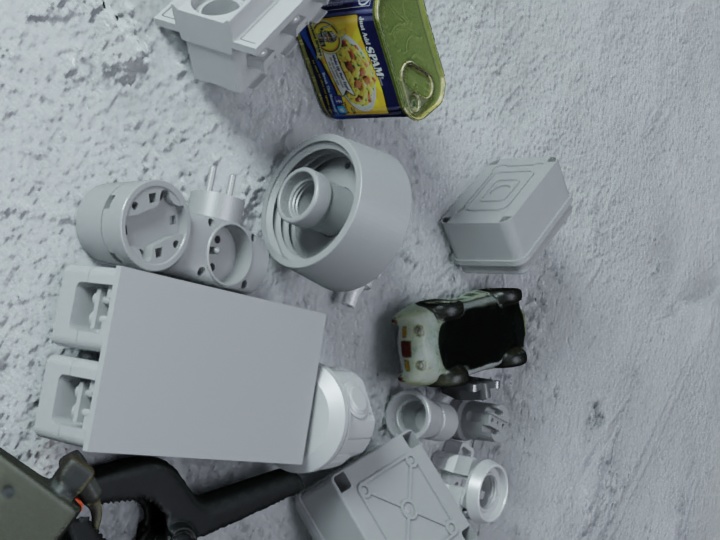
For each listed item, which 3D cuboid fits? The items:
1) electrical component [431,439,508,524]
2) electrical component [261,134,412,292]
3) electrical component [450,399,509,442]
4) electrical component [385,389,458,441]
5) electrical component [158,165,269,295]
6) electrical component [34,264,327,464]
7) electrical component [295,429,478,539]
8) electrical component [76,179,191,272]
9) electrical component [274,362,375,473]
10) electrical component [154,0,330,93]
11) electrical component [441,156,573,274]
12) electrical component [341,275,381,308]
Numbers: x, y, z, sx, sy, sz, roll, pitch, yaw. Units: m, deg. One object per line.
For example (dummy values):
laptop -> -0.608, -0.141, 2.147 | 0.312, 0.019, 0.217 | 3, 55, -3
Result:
electrical component -> 0.097, 0.197, 0.972 | 0.058, 0.057, 0.078 | 42, 62, -45
electrical component -> -0.024, -0.044, 0.761 | 0.060, 0.108, 0.108 | 22, 76, -44
electrical component -> 0.109, 0.139, 0.991 | 0.040, 0.046, 0.040 | -3, 94, -52
electrical component -> 0.057, 0.129, 0.929 | 0.065, 0.044, 0.044 | 21, 77, -55
electrical component -> -0.098, -0.029, 0.714 | 0.077, 0.044, 0.079 | 20, 77, -51
electrical component -> -0.111, 0.064, 0.694 | 0.186, 0.060, 0.105 | 17, 80, -51
electrical component -> 0.021, 0.196, 0.840 | 0.109, 0.056, 0.108 | -21, 77, -49
electrical component -> -0.140, -0.028, 0.659 | 0.055, 0.047, 0.055 | -7, 99, -51
electrical component -> -0.033, 0.106, 0.782 | 0.051, 0.080, 0.080 | 12, 84, -57
electrical component -> -0.068, -0.179, 0.721 | 0.121, 0.079, 0.063 | -54, 154, -34
electrical component -> 0.136, -0.050, 0.982 | 0.113, 0.078, 0.057 | -48, 126, -38
electrical component -> 0.000, 0.000, 0.849 | 0.035, 0.035, 0.061 | 36, 68, -47
